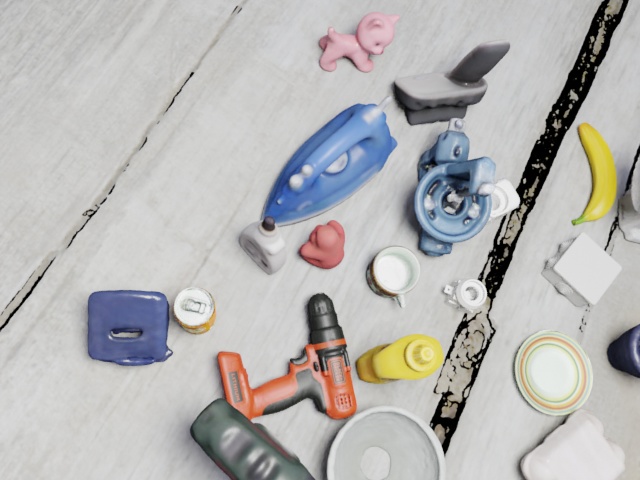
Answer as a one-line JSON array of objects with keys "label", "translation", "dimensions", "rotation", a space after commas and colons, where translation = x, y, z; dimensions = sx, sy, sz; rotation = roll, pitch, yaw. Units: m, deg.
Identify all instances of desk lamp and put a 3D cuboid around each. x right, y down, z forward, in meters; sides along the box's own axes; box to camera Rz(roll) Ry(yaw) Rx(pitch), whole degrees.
[{"label": "desk lamp", "translation": [0.577, -0.072, 0.920], "dimensions": [0.203, 0.213, 0.118], "rotation": [12, 73, -6]}]

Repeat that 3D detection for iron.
[{"label": "iron", "translation": [0.012, -0.120, 0.871], "dimensions": [0.259, 0.141, 0.118], "rotation": [-43, 85, -17]}]

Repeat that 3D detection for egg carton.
[{"label": "egg carton", "translation": [0.375, 0.331, 0.850], "dimensions": [0.150, 0.069, 0.107], "rotation": [-34, 83, -17]}]

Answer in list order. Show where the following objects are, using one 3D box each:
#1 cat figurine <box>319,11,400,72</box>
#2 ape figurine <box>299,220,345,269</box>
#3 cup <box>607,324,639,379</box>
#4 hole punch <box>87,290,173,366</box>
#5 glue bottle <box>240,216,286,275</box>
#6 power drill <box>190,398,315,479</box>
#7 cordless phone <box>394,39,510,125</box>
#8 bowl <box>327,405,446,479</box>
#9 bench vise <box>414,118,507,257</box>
[{"label": "cat figurine", "translation": [0.068, -0.339, 0.953], "dimensions": [0.128, 0.117, 0.067], "rotation": [-4, 75, -11]}, {"label": "ape figurine", "translation": [0.008, 0.003, 0.863], "dimensions": [0.078, 0.092, 0.076], "rotation": [-21, 79, -14]}, {"label": "cup", "translation": [0.514, 0.175, 0.904], "dimensions": [0.118, 0.095, 0.091], "rotation": [-12, 77, -13]}, {"label": "hole punch", "translation": [-0.258, 0.121, 0.784], "dimensions": [0.109, 0.091, 0.101], "rotation": [1, 75, -9]}, {"label": "glue bottle", "translation": [-0.076, -0.002, 0.807], "dimensions": [0.037, 0.173, 0.078], "rotation": [-42, 85, -17]}, {"label": "power drill", "translation": [-0.061, 0.290, 0.712], "dimensions": [0.229, 0.208, 0.076], "rotation": [41, 72, 3]}, {"label": "cordless phone", "translation": [0.211, -0.269, 0.924], "dimensions": [0.148, 0.185, 0.094], "rotation": [-14, 78, -13]}, {"label": "bowl", "translation": [0.086, 0.318, 0.800], "dimensions": [0.167, 0.074, 0.167], "rotation": [3, 75, -9]}, {"label": "bench vise", "translation": [0.197, -0.096, 0.856], "dimensions": [0.121, 0.219, 0.207], "rotation": [-8, 76, -12]}]
